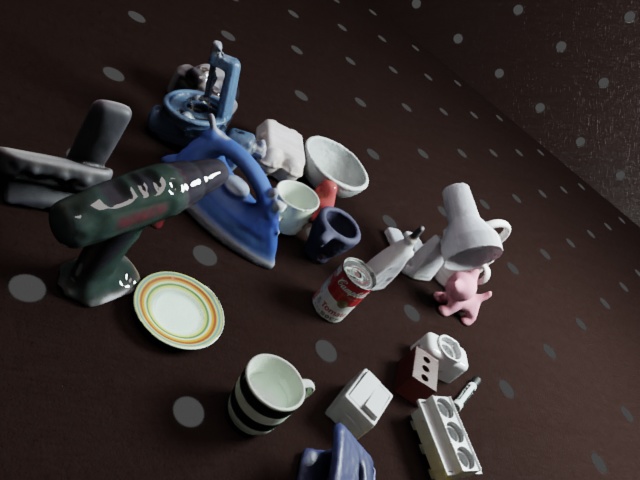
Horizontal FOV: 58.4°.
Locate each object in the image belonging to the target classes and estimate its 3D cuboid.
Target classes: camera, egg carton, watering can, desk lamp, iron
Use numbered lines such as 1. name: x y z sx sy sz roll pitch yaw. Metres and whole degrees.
1. camera: -0.215 -0.301 1.178 0.143 0.100 0.137 48 33 11
2. egg carton: -0.088 -0.189 1.205 0.107 0.069 0.150 22 37 -27
3. watering can: 0.339 0.015 1.284 0.101 0.193 0.172 -6 55 -48
4. desk lamp: 0.261 -0.004 1.209 0.118 0.213 0.203 11 43 -37
5. iron: -0.137 -0.084 0.966 0.258 0.141 0.119 44 33 6

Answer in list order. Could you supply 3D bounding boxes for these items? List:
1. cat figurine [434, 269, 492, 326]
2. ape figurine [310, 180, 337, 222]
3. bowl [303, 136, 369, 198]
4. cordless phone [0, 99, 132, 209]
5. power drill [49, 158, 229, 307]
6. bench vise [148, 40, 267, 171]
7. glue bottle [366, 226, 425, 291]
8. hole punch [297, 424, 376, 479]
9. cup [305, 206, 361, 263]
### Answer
1. cat figurine: 0.306 0.111 1.207 0.128 0.117 0.067 21 37 -27
2. ape figurine: 0.003 -0.084 1.153 0.078 0.092 0.076 -7 56 -49
3. bowl: 0.021 -0.147 1.262 0.168 0.074 0.167 27 35 -21
4. cordless phone: -0.344 -0.129 0.770 0.148 0.184 0.094 6 46 -41
5. power drill: -0.237 -0.014 0.721 0.075 0.208 0.230 48 34 12
6. bench vise: -0.178 -0.237 1.032 0.208 0.219 0.121 20 38 -29
7. glue bottle: 0.140 0.032 1.081 0.078 0.173 0.037 1 49 -44
8. hole punch: 0.033 0.304 0.729 0.101 0.091 0.108 30 34 -16
9. cup: 0.010 0.004 1.055 0.091 0.094 0.118 43 33 4
